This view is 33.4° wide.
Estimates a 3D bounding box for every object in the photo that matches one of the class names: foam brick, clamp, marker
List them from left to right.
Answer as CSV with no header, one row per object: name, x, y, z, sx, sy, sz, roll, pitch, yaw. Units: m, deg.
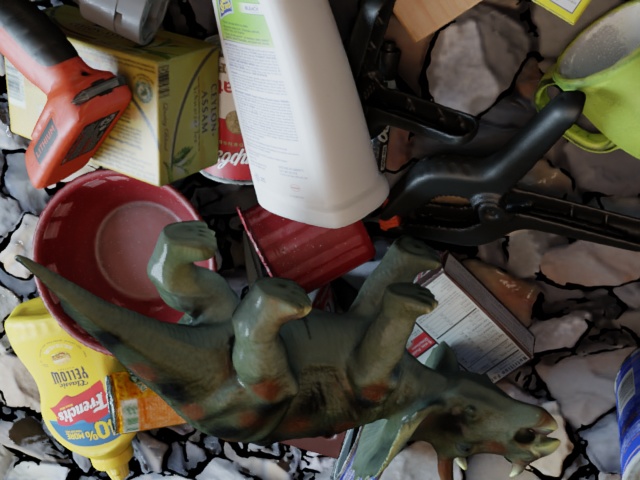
foam brick,-0.010,0.147,0.928,0.078,0.051,0.053,15,118,2
clamp,0.038,-0.102,0.771,0.120,0.039,0.172,55,154,-7
marker,0.047,-0.096,0.831,0.020,0.020,0.121,10,117,8
clamp,0.142,-0.029,0.809,0.210,0.036,0.164,-15,133,40

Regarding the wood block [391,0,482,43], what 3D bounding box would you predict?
wood block,0.046,-0.249,0.716,0.091,0.090,0.206,-31,105,23

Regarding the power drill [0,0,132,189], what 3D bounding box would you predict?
power drill,-0.231,-0.131,0.765,0.187,0.057,0.185,50,137,2

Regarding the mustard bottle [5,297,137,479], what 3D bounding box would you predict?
mustard bottle,-0.214,0.141,0.987,0.096,0.058,0.191,-11,113,9

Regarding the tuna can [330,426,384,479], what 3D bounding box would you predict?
tuna can,0.040,0.180,0.931,0.033,0.086,0.086,24,119,-1

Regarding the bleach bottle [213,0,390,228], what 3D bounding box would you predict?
bleach bottle,-0.024,-0.136,0.723,0.103,0.068,0.251,16,130,43

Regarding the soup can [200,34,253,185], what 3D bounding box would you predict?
soup can,-0.059,-0.102,0.826,0.068,0.068,0.102,9,116,9

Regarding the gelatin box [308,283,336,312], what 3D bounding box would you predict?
gelatin box,-0.008,0.082,0.891,0.030,0.089,0.073,-5,114,17

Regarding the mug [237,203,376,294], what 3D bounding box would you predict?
mug,-0.006,0.001,0.853,0.081,0.093,0.117,-28,150,0

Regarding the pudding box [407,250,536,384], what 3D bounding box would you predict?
pudding box,0.110,0.078,0.891,0.113,0.039,0.090,44,116,-12

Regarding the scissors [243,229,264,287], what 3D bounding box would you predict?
scissors,-0.029,0.087,0.942,0.096,0.016,0.202,10,118,6

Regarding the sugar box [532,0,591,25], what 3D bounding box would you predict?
sugar box,0.198,-0.232,0.687,0.048,0.093,0.176,32,119,-5

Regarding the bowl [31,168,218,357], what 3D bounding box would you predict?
bowl,-0.158,0.015,0.903,0.162,0.055,0.162,2,102,10

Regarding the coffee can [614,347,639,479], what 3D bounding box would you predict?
coffee can,0.284,0.154,0.829,0.103,0.140,0.103,5,117,11
